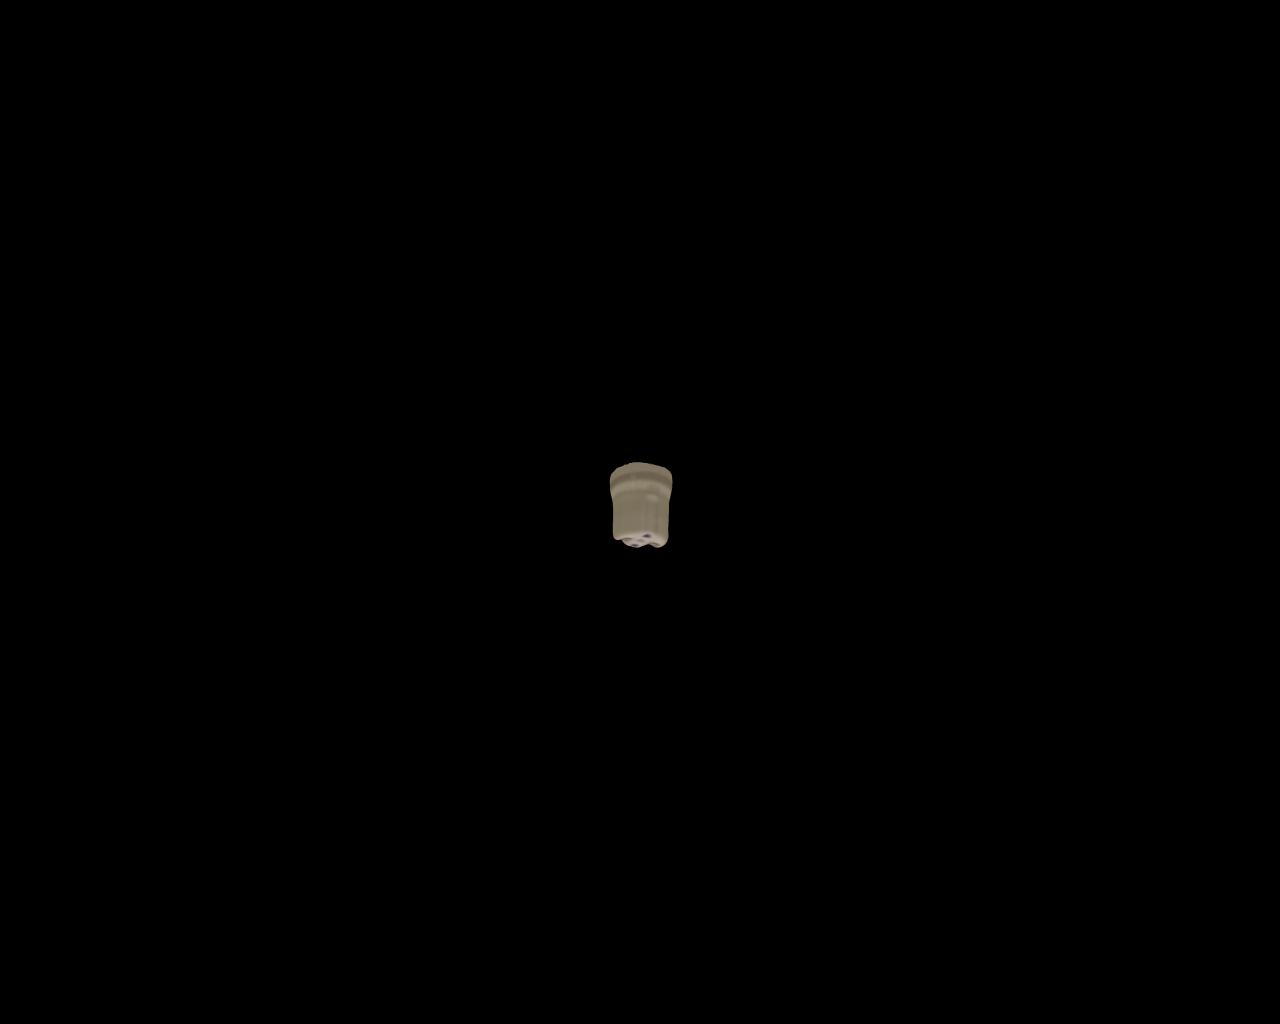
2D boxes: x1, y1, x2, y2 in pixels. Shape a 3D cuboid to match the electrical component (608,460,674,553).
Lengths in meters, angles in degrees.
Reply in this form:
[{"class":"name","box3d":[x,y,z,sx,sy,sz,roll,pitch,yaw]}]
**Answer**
[{"class":"electrical component","box3d":[0.001,-0.003,0.650,0.040,0.046,0.040,0,-25,0]}]
